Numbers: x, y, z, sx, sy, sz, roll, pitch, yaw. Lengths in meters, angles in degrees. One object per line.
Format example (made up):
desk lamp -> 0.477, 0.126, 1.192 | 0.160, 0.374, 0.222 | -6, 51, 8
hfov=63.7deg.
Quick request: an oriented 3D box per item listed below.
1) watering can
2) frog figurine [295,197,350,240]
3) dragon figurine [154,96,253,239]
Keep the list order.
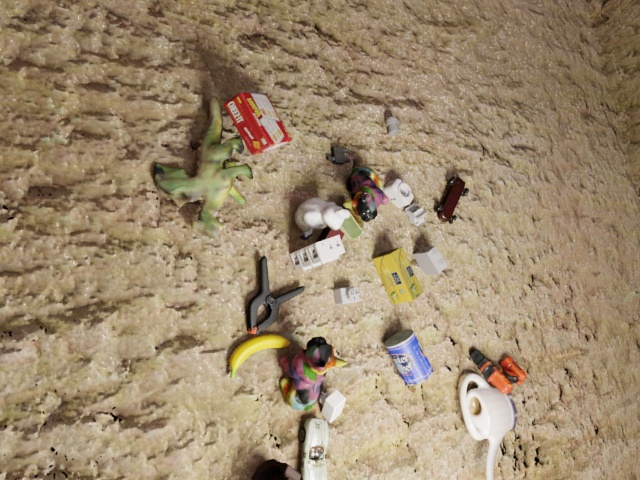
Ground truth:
watering can -> 0.572, 0.621, 1.726 | 0.224, 0.102, 0.353 | 3, 65, -33
frog figurine -> 0.005, -0.077, 1.535 | 0.138, 0.157, 0.123 | -18, 86, -36
dragon figurine -> -0.326, -0.195, 1.396 | 0.244, 0.120, 0.414 | -15, 76, -28
